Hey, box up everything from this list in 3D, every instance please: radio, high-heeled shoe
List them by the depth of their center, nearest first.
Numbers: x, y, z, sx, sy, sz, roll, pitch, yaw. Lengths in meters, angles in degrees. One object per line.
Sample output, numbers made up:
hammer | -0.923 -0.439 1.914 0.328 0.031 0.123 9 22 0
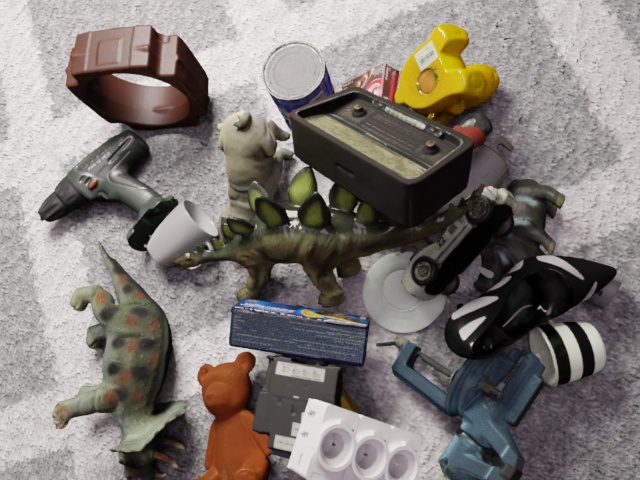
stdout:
high-heeled shoe | 0.282 0.087 0.701 0.249 0.145 0.086 -19 103 9
radio | 0.078 -0.119 0.703 0.131 0.073 0.230 -31 50 -27

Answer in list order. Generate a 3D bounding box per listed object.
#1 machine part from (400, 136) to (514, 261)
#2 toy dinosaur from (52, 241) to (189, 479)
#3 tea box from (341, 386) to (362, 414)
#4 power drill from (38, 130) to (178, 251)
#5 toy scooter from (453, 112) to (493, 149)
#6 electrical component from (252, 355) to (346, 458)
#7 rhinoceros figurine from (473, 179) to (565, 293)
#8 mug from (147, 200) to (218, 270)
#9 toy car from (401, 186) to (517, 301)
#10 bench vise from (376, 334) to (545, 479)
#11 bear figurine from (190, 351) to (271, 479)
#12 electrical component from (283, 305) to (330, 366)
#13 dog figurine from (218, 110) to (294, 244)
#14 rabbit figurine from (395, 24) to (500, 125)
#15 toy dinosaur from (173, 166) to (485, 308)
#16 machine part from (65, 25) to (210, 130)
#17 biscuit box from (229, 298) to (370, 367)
machine part | 0.211 -0.066 0.834 0.079 0.079 0.243 40 88 17
toy dinosaur | -0.301 0.182 0.863 0.192 0.131 0.405 -2 72 -2
tea box | 0.037 0.310 0.784 0.098 0.068 0.170 -37 72 1
power drill | -0.367 -0.070 0.957 0.207 0.086 0.232 39 84 24
toy scooter | 0.163 -0.117 0.806 0.075 0.184 0.135 43 65 -19
electrical component | -0.029 0.234 0.751 0.115 0.058 0.134 7 77 17
rhinoceros figurine | 0.292 -0.003 0.805 0.112 0.073 0.190 22 82 14
mug | -0.231 0.006 0.911 0.107 0.081 0.109 -39 80 12
toy car | 0.200 0.007 0.770 0.201 0.073 0.056 -52 42 18
bench vise | 0.188 0.223 0.755 0.241 0.128 0.223 31 94 37
bear figurine | -0.138 0.274 0.799 0.120 0.132 0.196 -16 80 14
electrical component | -0.020 0.167 0.840 0.075 0.047 0.119 -45 73 -1
dog figurine | -0.123 -0.090 0.863 0.121 0.172 0.190 5 71 24
rabbit figurine | 0.211 -0.235 0.846 0.162 0.173 0.122 -47 65 45
toy dinosaur | -0.002 -0.002 0.790 0.472 0.198 0.105 -6 37 11
machine part | -0.306 -0.273 0.922 0.201 0.201 0.087 -3 73 11
biscuit box | -0.030 0.132 0.785 0.203 0.059 0.062 8 96 9
